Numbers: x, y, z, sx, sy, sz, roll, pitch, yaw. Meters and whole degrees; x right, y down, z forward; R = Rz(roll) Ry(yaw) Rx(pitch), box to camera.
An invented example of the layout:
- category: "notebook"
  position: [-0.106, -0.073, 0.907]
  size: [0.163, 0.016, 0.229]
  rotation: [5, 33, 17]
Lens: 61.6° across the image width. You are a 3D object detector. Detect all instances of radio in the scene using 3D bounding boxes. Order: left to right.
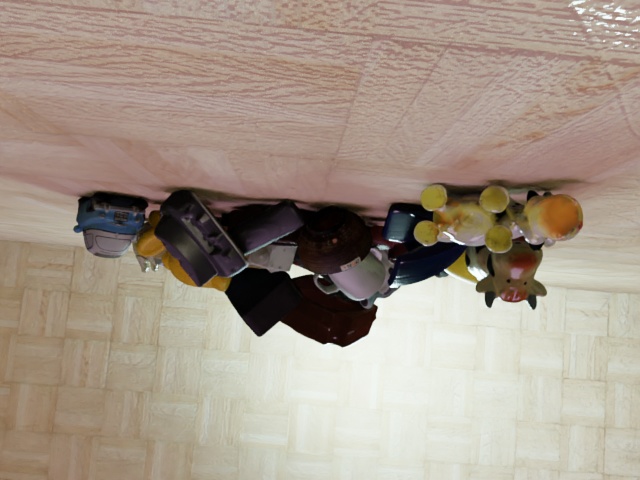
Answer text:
- category: "radio"
  position: [-0.137, 0.099, 1.165]
  size: [0.073, 0.131, 0.230]
  rotation: [56, 170, -31]

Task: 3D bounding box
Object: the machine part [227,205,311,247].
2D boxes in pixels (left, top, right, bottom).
- category: "machine part"
  position: [-0.068, -0.019, 0.911]
  size: [0.179, 0.056, 0.179]
  rotation: [5, 176, 0]

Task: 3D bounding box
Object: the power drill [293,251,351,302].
- category: "power drill"
  position: [-0.017, 0.054, 1.201]
  size: [0.208, 0.086, 0.232]
  rotation: [25, 180, 38]

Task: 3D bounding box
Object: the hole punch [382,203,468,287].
- category: "hole punch"
  position: [0.147, 0.012, 0.746]
  size: [0.116, 0.092, 0.142]
  rotation: [3, 154, 1]

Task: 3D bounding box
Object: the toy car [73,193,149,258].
- category: "toy car"
  position: [-0.349, -0.020, 0.904]
  size: [0.109, 0.103, 0.162]
  rotation: [7, 176, -33]

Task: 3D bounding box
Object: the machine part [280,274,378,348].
- category: "machine part"
  position: [0.013, 0.158, 1.226]
  size: [0.201, 0.087, 0.201]
  rotation: [24, -165, 26]

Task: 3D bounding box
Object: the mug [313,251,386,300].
- category: "mug"
  position: [0.037, 0.043, 0.876]
  size: [0.110, 0.081, 0.107]
  rotation: [-24, 136, 20]

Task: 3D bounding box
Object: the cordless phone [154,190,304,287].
- category: "cordless phone"
  position: [-0.128, -0.028, 0.773]
  size: [0.184, 0.146, 0.089]
  rotation: [-27, -155, 15]

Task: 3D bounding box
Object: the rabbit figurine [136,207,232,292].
- category: "rabbit figurine"
  position: [-0.221, -0.007, 0.917]
  size: [0.162, 0.122, 0.173]
  rotation: [13, 147, 1]

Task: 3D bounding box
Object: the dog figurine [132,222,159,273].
- category: "dog figurine"
  position: [-0.319, 0.001, 1.240]
  size: [0.191, 0.121, 0.172]
  rotation: [-9, 178, 3]

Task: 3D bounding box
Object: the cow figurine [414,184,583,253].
- category: "cow figurine"
  position: [0.195, -0.021, 0.578]
  size: [0.168, 0.068, 0.098]
  rotation: [5, -178, 34]

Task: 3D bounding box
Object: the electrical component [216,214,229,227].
- category: "electrical component"
  position: [-0.164, -0.034, 1.005]
  size: [0.094, 0.021, 0.063]
  rotation: [6, 174, -7]

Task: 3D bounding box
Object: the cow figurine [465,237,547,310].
- category: "cow figurine"
  position: [0.240, 0.025, 0.715]
  size: [0.086, 0.127, 0.195]
  rotation: [1, 177, 4]

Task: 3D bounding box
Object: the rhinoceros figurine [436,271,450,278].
- category: "rhinoceros figurine"
  position: [0.288, 0.053, 1.271]
  size: [0.190, 0.073, 0.112]
  rotation: [3, 176, 13]

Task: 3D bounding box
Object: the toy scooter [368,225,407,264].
- category: "toy scooter"
  position: [0.165, 0.007, 0.899]
  size: [0.184, 0.075, 0.135]
  rotation: [15, 168, -39]

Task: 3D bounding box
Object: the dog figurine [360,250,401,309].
- category: "dog figurine"
  position: [0.160, 0.045, 1.122]
  size: [0.219, 0.108, 0.191]
  rotation: [-18, 155, -47]
